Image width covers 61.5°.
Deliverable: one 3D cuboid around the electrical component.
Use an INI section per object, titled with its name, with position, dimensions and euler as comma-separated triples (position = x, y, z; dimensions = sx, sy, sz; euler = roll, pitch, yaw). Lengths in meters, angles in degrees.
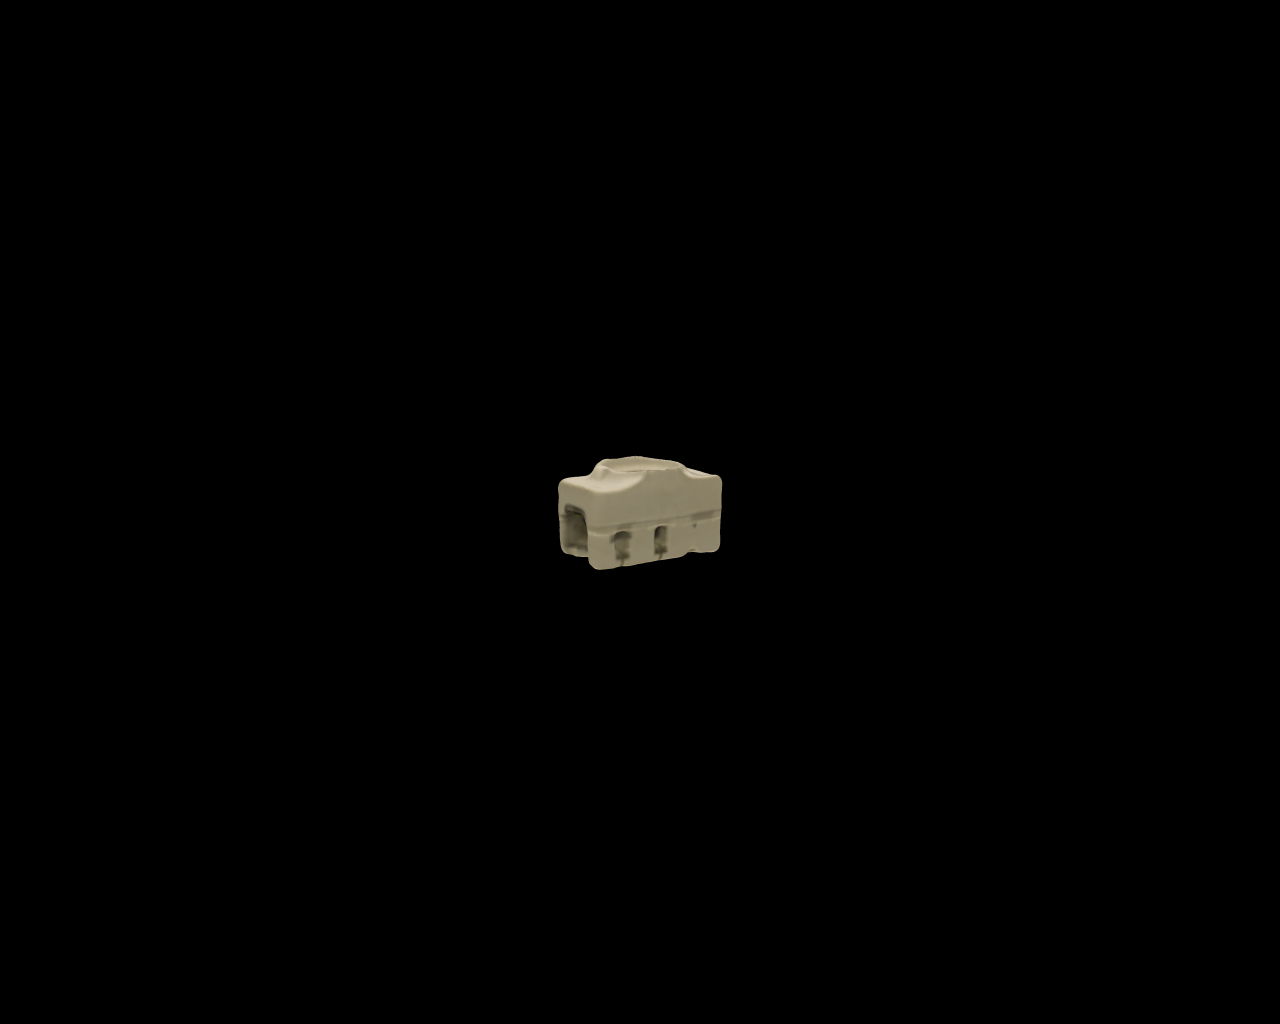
[electrical component]
position = 0.001, -0.003, 0.650
dimensions = 0.090, 0.055, 0.050
euler = -8, 15, -30
